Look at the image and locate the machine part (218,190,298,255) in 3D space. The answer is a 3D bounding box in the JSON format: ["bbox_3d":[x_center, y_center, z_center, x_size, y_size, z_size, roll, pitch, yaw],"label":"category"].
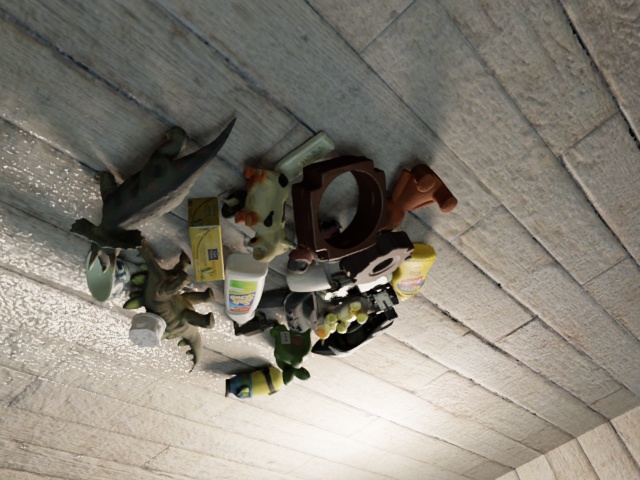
[{"bbox_3d":[-0.137,-0.037,1.209,0.079,0.079,0.243,-36,132,19],"label":"machine part"}]

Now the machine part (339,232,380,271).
[{"bbox_3d":[0.091,0.026,1.361,0.084,0.039,0.138,4,130,-30],"label":"machine part"}]

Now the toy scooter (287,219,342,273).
[{"bbox_3d":[-0.003,-0.004,1.257,0.184,0.075,0.135,-17,120,-47],"label":"toy scooter"}]

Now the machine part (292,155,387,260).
[{"bbox_3d":[0.043,-0.072,1.154,0.201,0.087,0.200,-18,115,-28],"label":"machine part"}]

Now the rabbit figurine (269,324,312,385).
[{"bbox_3d":[-0.077,0.333,1.547,0.121,0.159,0.170,-9,151,-21],"label":"rabbit figurine"}]

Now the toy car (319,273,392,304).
[{"bbox_3d":[0.095,0.115,1.434,0.202,0.056,0.073,-18,141,3],"label":"toy car"}]

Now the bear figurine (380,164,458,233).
[{"bbox_3d":[0.192,-0.080,1.227,0.196,0.132,0.120,-41,118,16],"label":"bear figurine"}]

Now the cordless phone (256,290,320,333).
[{"bbox_3d":[-0.097,0.190,1.451,0.184,0.089,0.146,-4,136,4],"label":"cordless phone"}]

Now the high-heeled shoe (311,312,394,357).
[{"bbox_3d":[0.098,0.265,1.545,0.249,0.086,0.145,-17,155,-22],"label":"high-heeled shoe"}]

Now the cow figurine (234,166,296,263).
[{"bbox_3d":[-0.108,-0.049,1.126,0.127,0.086,0.194,8,92,-37],"label":"cow figurine"}]

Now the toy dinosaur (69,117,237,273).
[{"bbox_3d":[-0.324,-0.088,1.028,0.405,0.192,0.131,-33,135,18],"label":"toy dinosaur"}]

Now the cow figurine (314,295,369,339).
[{"bbox_3d":[0.060,0.210,1.500,0.167,0.098,0.068,-30,100,21],"label":"cow figurine"}]

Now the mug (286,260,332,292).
[{"bbox_3d":[-0.033,0.085,1.355,0.107,0.081,0.109,-16,136,9],"label":"mug"}]

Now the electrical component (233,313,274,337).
[{"bbox_3d":[-0.187,0.235,1.481,0.102,0.045,0.078,-20,164,7],"label":"electrical component"}]

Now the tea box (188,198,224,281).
[{"bbox_3d":[-0.253,0.001,1.199,0.068,0.098,0.169,-5,135,-10],"label":"tea box"}]

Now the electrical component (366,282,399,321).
[{"bbox_3d":[0.181,0.167,1.495,0.075,0.048,0.119,-28,121,12],"label":"electrical component"}]

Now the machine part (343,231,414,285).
[{"bbox_3d":[0.145,0.046,1.315,0.179,0.056,0.179,-24,157,-11],"label":"machine part"}]

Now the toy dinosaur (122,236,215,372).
[{"bbox_3d":[-0.363,0.177,1.339,0.199,0.105,0.470,-13,126,8],"label":"toy dinosaur"}]

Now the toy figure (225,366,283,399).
[{"bbox_3d":[-0.201,0.438,1.645,0.180,0.082,0.089,-2,136,-11],"label":"toy figure"}]
